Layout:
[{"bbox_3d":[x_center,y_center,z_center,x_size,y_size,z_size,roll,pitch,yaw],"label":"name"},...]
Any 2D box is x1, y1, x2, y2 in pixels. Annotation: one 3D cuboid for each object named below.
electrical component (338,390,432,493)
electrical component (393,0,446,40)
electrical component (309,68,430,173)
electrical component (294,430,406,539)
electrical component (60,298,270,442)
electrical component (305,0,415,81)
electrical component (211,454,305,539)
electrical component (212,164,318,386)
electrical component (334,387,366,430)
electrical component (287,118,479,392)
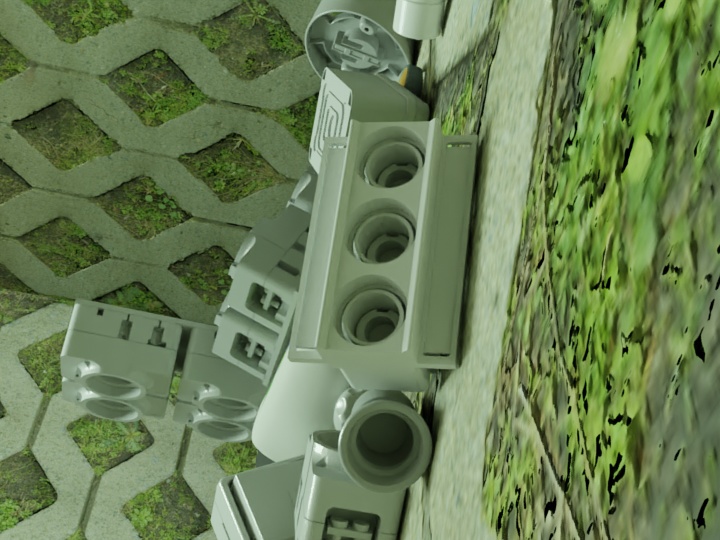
[{"bbox_3d":[0.012,0.080,0.535,0.065,0.044,0.044,-84,5,-85],"label":"electrical component"},{"bbox_3d":[0.044,-0.197,0.761,0.044,0.044,0.065,-87,5,-57],"label":"electrical component"},{"bbox_3d":[0.005,-0.100,0.791,0.113,0.057,0.078,-122,41,-66],"label":"electrical component"},{"bbox_3d":[-0.006,0.123,0.591,0.089,0.050,0.055,-127,48,-83],"label":"electrical component"},{"bbox_3d":[-0.157,0.092,0.922,0.105,0.186,0.060,116,164,-59],"label":"electrical component"},{"bbox_3d":[0.002,-0.196,0.937,0.099,0.099,0.064,108,177,-56],"label":"electrical component"},{"bbox_3d":[-0.039,0.156,0.683,0.061,0.096,0.061,61,151,33],"label":"electrical component"},{"bbox_3d":[-0.048,-0.010,0.877,0.186,0.060,0.105,-54,-11,-48],"label":"electrical component"},{"bbox_3d":[0.000,0.093,0.676,0.061,0.035,0.035,107,172,-73],"label":"electrical component"},{"bbox_3d":[0.016,-0.006,0.528,0.063,0.079,0.121,63,-149,-60],"label":"electrical component"}]
